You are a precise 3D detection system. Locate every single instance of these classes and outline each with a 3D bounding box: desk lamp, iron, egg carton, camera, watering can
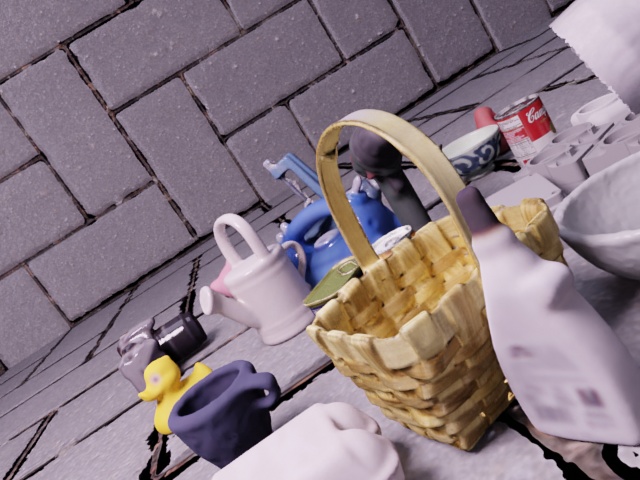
[{"bbox_3d":[0.349,-0.168,0.524,0.203,0.214,0.118,-27,13,25],"label":"desk lamp"},{"bbox_3d":[0.008,0.003,0.888,0.257,0.141,0.119,-24,15,37],"label":"iron"},{"bbox_3d":[-0.015,0.180,0.399,0.150,0.069,0.107,-34,12,-8],"label":"egg carton"},{"bbox_3d":[-0.272,0.181,0.990,0.137,0.101,0.143,-34,12,-8],"label":"camera"},{"bbox_3d":[-0.093,0.051,0.824,0.100,0.194,0.173,-24,14,34],"label":"watering can"}]

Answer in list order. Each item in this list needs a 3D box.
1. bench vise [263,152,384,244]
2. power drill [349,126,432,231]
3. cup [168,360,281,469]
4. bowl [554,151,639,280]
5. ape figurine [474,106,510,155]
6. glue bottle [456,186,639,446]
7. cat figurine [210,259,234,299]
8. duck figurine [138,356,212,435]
[{"bbox_3d":[0.010,-0.081,1.031,0.207,0.220,0.121,-33,12,-1],"label":"bench vise"},{"bbox_3d":[0.107,-0.069,0.759,0.075,0.208,0.229,-33,12,-1],"label":"power drill"},{"bbox_3d":[-0.067,0.168,0.522,0.117,0.095,0.092,-26,14,29],"label":"cup"},{"bbox_3d":[0.275,-0.018,0.443,0.167,0.075,0.167,-31,12,8],"label":"bowl"},{"bbox_3d":[0.318,-0.206,1.059,0.076,0.092,0.077,-37,13,-21],"label":"ape figurine"},{"bbox_3d":[0.127,0.043,0.337,0.037,0.173,0.078,-40,14,-32],"label":"glue bottle"},{"bbox_3d":[-0.125,0.074,1.002,0.127,0.118,0.067,-24,15,35],"label":"cat figurine"},{"bbox_3d":[-0.195,0.195,0.769,0.077,0.086,0.105,-19,18,48],"label":"duck figurine"}]
